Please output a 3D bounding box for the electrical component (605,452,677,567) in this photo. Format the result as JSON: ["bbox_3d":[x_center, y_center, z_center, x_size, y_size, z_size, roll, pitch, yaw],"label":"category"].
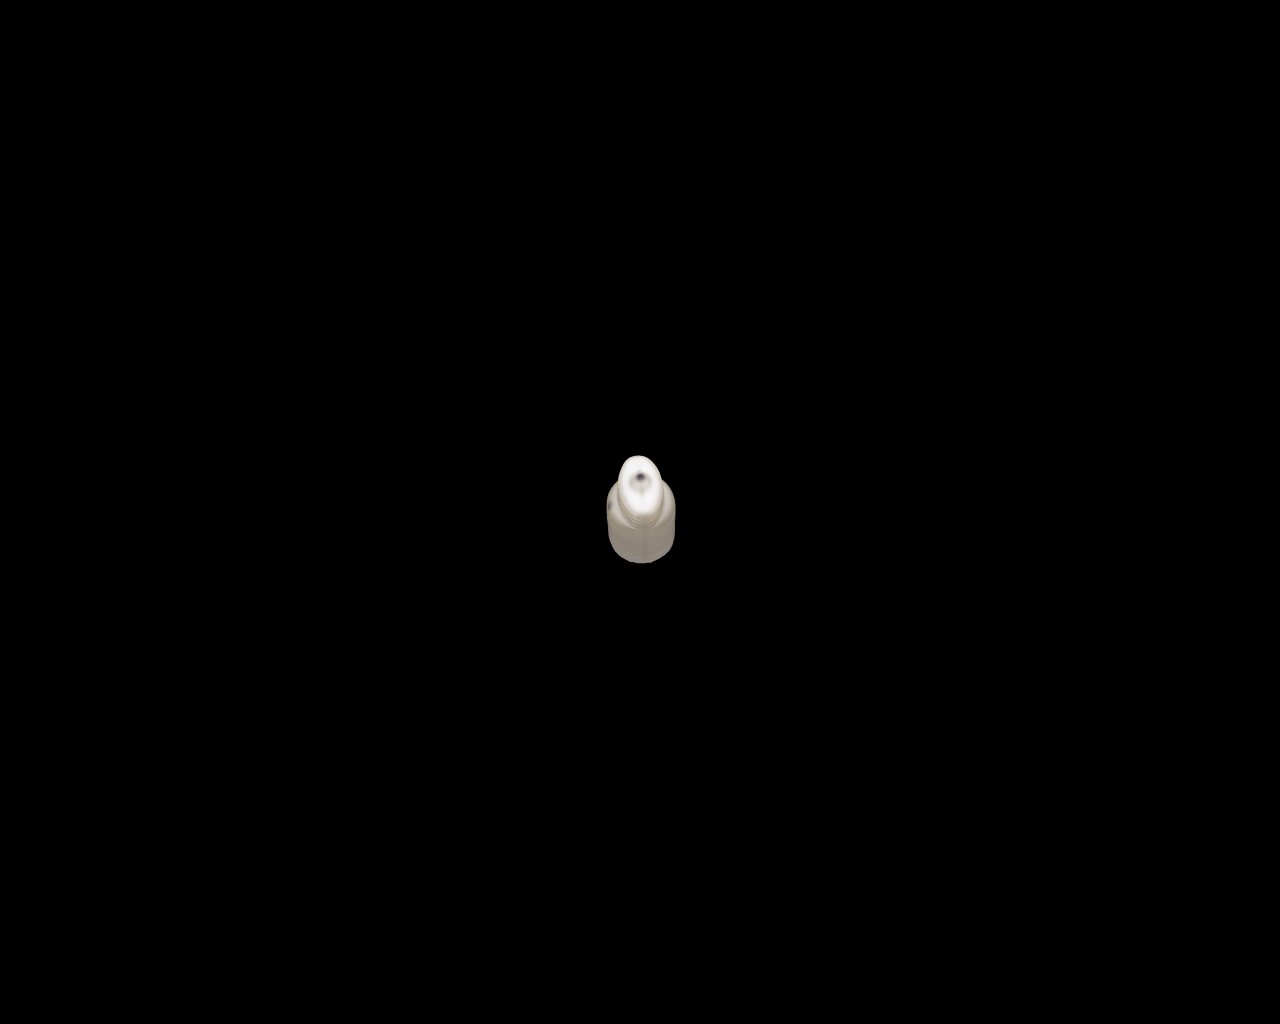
[{"bbox_3d":[0.001,-0.003,0.650,0.043,0.043,0.080,0,-27,0],"label":"electrical component"}]
